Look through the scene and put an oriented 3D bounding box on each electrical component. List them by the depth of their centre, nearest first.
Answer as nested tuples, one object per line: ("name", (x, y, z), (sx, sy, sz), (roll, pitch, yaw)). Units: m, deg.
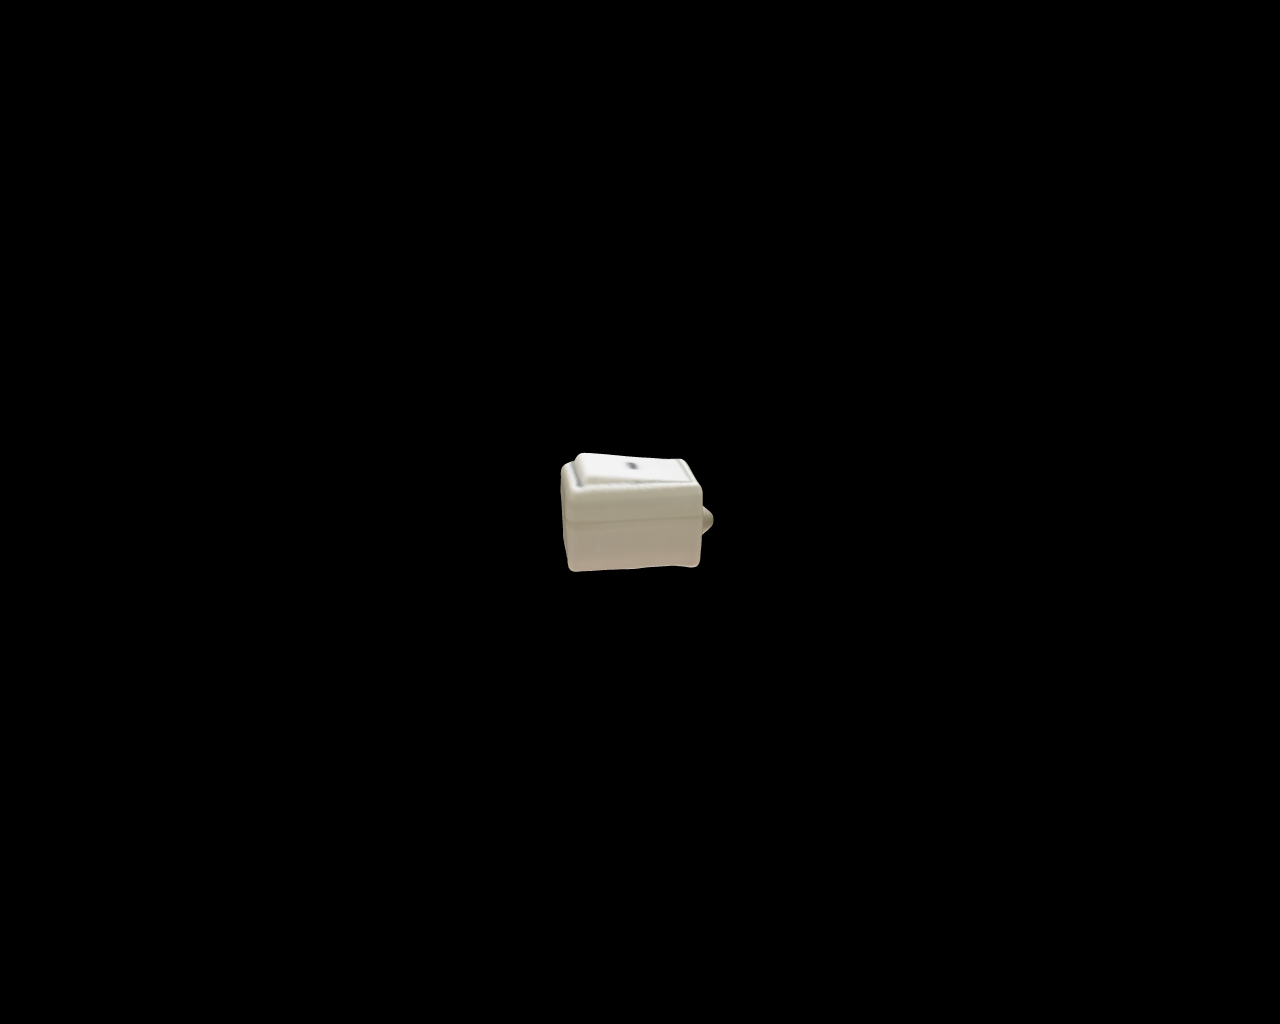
("electrical component", (0.001, -0.003, 0.650), (0.096, 0.061, 0.062), (-3, 20, -7))
